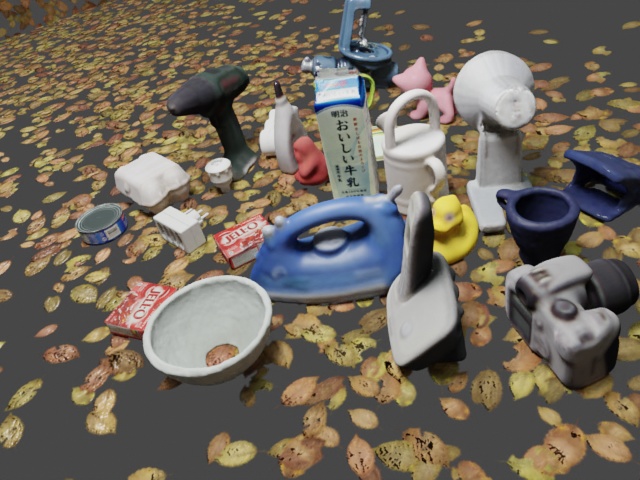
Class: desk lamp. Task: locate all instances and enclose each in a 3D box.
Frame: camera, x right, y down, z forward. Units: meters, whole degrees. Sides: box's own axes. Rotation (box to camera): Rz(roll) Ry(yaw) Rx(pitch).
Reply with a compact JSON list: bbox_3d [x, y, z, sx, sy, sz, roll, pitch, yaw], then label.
[{"bbox_3d":[0.274,-0.155,0.858,0.118,0.214,0.203,-8,39,7],"label":"desk lamp"}]

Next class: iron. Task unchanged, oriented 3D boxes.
[{"bbox_3d":[0.007,0.003,0.796,0.258,0.142,0.118,-11,38,2],"label":"iron"}]

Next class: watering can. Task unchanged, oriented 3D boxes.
[{"bbox_3d":[0.142,-0.145,0.899,0.101,0.194,0.172,-38,45,-28],"label":"watering can"}]

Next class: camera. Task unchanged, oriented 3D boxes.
[{"bbox_3d":[0.303,0.072,0.660,0.137,0.101,0.143,-19,39,-7],"label":"camera"}]

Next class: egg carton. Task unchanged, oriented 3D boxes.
[{"bbox_3d":[-0.319,-0.109,1.085,0.149,0.069,0.107,26,52,39],"label":"egg carton"}]

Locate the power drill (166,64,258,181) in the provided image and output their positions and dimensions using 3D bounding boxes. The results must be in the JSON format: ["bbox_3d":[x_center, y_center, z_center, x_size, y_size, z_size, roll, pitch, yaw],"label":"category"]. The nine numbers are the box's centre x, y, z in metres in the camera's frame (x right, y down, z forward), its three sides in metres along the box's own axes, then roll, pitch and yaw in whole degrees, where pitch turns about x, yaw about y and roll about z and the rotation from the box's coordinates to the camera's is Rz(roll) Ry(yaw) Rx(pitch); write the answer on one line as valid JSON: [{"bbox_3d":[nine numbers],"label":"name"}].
[{"bbox_3d":[-0.189,-0.220,1.073,0.075,0.209,0.230,4,41,20],"label":"power drill"}]

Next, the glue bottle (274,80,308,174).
[{"bbox_3d":[-0.060,-0.212,1.056,0.037,0.173,0.078,13,45,29],"label":"glue bottle"}]

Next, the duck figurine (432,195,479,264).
[{"bbox_3d":[0.187,-0.026,0.827,0.077,0.086,0.105,21,50,36],"label":"duck figurine"}]

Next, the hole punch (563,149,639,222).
[{"bbox_3d":[0.422,-0.097,0.844,0.101,0.091,0.108,-26,40,-16],"label":"hole punch"}]

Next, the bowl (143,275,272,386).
[{"bbox_3d":[-0.135,0.127,0.737,0.167,0.075,0.167,-8,39,7],"label":"bowl"}]

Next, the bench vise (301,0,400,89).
[{"bbox_3d":[0.063,-0.414,1.233,0.207,0.220,0.121,-23,39,-12],"label":"bench vise"}]

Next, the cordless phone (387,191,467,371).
[{"bbox_3d":[0.118,0.048,0.674,0.094,0.185,0.147,-9,38,5],"label":"cordless phone"}]

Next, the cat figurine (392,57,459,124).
[{"bbox_3d":[0.212,-0.300,1.133,0.127,0.118,0.067,13,45,29],"label":"cat figurine"}]

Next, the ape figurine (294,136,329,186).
[{"bbox_3d":[-0.022,-0.144,1.027,0.076,0.092,0.078,1,40,18],"label":"ape figurine"}]

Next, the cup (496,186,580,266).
[{"bbox_3d":[0.287,-0.016,0.778,0.092,0.095,0.117,-33,42,-23],"label":"cup"}]
